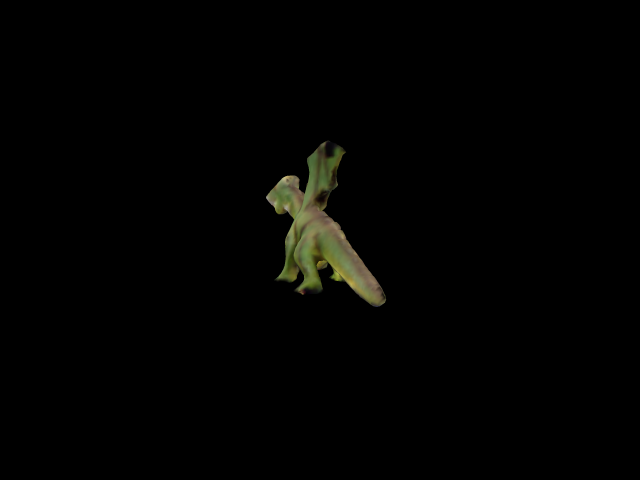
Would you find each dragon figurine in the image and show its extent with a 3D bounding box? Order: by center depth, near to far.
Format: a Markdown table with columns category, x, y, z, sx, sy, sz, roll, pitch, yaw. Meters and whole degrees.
| category | x | y | z | sx | sy | sz | roll | pitch | yaw |
| --- | --- | --- | --- | --- | --- | --- | --- | --- | --- |
| dragon figurine | 0.003 | -0.043 | 0.850 | 0.122 | 0.242 | 0.411 | -2 | 5 | -27 |
